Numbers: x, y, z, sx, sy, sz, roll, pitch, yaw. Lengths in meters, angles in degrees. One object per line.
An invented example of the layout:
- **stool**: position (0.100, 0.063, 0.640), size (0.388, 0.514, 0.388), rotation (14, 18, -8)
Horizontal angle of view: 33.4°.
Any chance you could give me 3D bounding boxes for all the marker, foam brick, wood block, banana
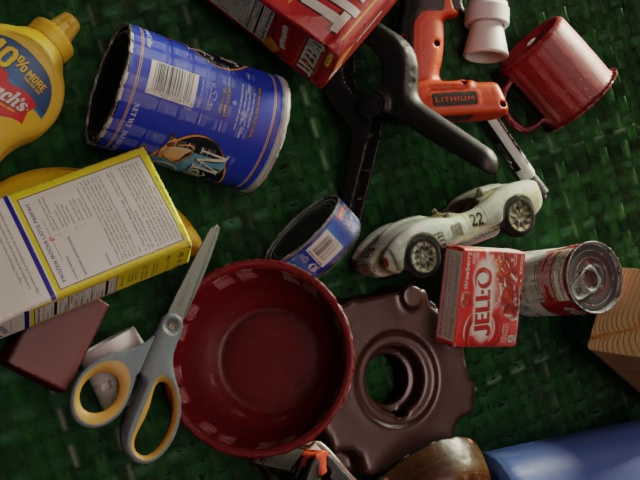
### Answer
- **marker**: position (0.193, -0.088, 1.072), size (0.020, 0.020, 0.121), rotation (-42, 103, -24)
- **foam brick**: position (-0.208, 0.073, 0.832), size (0.051, 0.053, 0.078), rotation (30, 72, -20)
- **wood block**: position (0.360, 0.113, 1.058), size (0.205, 0.091, 0.090), rotation (36, 68, -42)
- **banana**: position (-0.188, -0.023, 0.864), size (0.197, 0.037, 0.069), rotation (1, 98, -26)

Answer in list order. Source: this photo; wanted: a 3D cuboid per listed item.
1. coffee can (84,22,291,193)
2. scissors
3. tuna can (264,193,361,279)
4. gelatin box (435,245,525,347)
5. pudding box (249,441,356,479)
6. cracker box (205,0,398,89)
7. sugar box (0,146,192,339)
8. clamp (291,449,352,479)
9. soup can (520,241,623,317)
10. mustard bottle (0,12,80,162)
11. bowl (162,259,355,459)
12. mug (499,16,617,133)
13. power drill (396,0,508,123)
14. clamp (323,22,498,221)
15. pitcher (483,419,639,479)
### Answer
- **coffee can**: position (-0.109, -0.106, 0.874), size (0.140, 0.103, 0.103), rotation (16, 77, -24)
- **scissors**: position (-0.137, 0.071, 0.831), size (0.096, 0.016, 0.201), rotation (15, 69, -23)
- **tuna can**: position (-0.006, 0.001, 0.924), size (0.033, 0.086, 0.086), rotation (47, 67, -16)
- **gelatin box**: position (0.144, 0.051, 0.953), size (0.073, 0.030, 0.089), rotation (4, 94, -32)
- **pudding box**: position (0.004, 0.216, 0.903), size (0.039, 0.090, 0.113), rotation (-46, 105, -24)
- **cracker box**: position (-0.030, -0.262, 0.918), size (0.213, 0.072, 0.164), rotation (38, 68, 1)
- **sugar box**: position (-0.194, 0.004, 0.797), size (0.176, 0.048, 0.093), rotation (-23, 73, -20)
- **clamp**: position (0.002, 0.252, 0.824), size (0.120, 0.039, 0.171), rotation (-19, 90, -39)
- **soup can**: position (0.232, 0.039, 1.031), size (0.068, 0.102, 0.068), rotation (3, 83, -27)
- **mustard bottle**: position (-0.256, -0.109, 0.824), size (0.096, 0.058, 0.191), rotation (45, 67, -12)
- **bowl**: position (-0.047, 0.098, 0.885), size (0.162, 0.055, 0.162), rotation (-2, 81, 10)
- **mug**: position (0.225, -0.159, 1.063), size (0.117, 0.093, 0.081), rotation (-45, 100, -4)
- **power drill**: position (0.130, -0.206, 1.005), size (0.184, 0.057, 0.187), rotation (-5, 86, -1)
- **clamp**: position (0.065, -0.118, 0.954), size (0.036, 0.165, 0.210), rotation (3, 72, -60)
- **pitcher**: position (0.261, 0.252, 1.015), size (0.242, 0.145, 0.149), rotation (-3, 58, -24)
